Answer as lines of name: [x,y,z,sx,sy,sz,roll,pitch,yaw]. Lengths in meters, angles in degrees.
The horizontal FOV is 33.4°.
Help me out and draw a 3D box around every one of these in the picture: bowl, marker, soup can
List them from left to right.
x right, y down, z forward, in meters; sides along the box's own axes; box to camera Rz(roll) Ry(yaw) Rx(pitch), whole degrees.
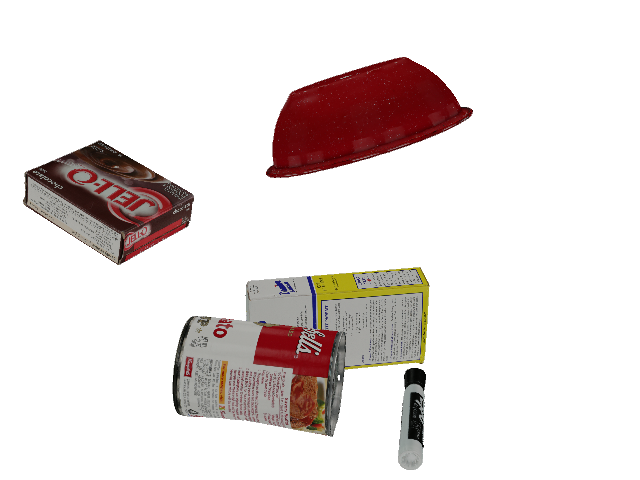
soup can: [-0.038,0.087,0.695,0.102,0.068,0.068,6,1,8]
bowl: [0.028,-0.098,0.798,0.162,0.055,0.162,-17,11,3]
marker: [0.075,0.140,0.862,0.020,0.020,0.121,0,26,7]

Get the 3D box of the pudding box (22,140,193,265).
pudding box: [-0.178,-0.034,0.896,0.114,0.039,0.089,28,34,22]

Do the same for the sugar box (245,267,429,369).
sugar box: [0.016,0.080,1.049,0.176,0.093,0.048,-3,26,-5]
